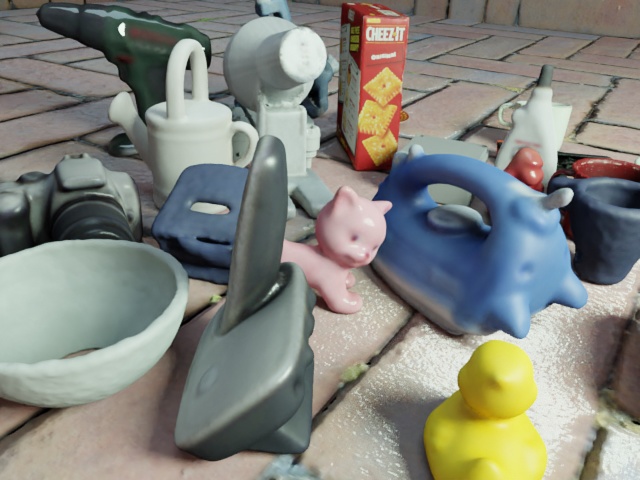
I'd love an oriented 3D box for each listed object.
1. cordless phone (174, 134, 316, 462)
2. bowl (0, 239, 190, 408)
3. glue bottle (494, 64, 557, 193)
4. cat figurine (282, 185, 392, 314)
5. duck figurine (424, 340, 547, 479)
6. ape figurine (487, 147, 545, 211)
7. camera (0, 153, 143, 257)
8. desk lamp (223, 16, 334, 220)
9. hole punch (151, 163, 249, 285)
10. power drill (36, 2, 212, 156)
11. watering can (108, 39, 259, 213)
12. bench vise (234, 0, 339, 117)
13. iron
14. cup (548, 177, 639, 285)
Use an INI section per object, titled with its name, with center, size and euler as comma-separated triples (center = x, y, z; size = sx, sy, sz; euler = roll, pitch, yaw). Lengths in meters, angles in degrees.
[cordless phone]
center = -0.047, 0.035, 0.374
size = 0.094, 0.185, 0.147
euler = 0, 28, -4
[bowl]
center = -0.178, 0.067, 0.420
size = 0.167, 0.075, 0.167
euler = 2, 28, -1
[glue bottle]
center = 0.274, -0.139, 0.740
size = 0.078, 0.173, 0.037
euler = 15, 30, 22
[cat figurine]
center = 0.005, 0.002, 0.512
size = 0.128, 0.118, 0.067
euler = -2, 28, -8
[duck figurine]
center = 0.107, 0.107, 0.358
size = 0.077, 0.086, 0.105
euler = 10, 29, 15
[ape figurine]
center = 0.240, -0.064, 0.684
size = 0.078, 0.092, 0.076
euler = -12, 31, -25
[camera]
center = -0.238, -0.017, 0.545
size = 0.143, 0.101, 0.136
euler = -11, 31, -24
[desk lamp]
center = -0.043, -0.160, 0.710
size = 0.118, 0.214, 0.202
euler = -8, 30, -19
[hole punch]
center = -0.103, -0.018, 0.570
size = 0.108, 0.091, 0.101
euler = 9, 29, 12
[power drill]
center = -0.272, -0.232, 0.833
size = 0.230, 0.208, 0.075
euler = -4, 29, -13
[watering can]
center = -0.161, -0.135, 0.674
size = 0.173, 0.194, 0.100
euler = -3, 29, -11
[bench vise]
center = -0.063, -0.328, 1.019
size = 0.121, 0.220, 0.208
euler = 21, 33, 31
[iron]
center = 0.120, -0.020, 0.539
size = 0.119, 0.141, 0.257
euler = -17, 34, -32
[cup]
center = 0.279, -0.009, 0.581
size = 0.092, 0.095, 0.117
euler = -23, 37, -39
